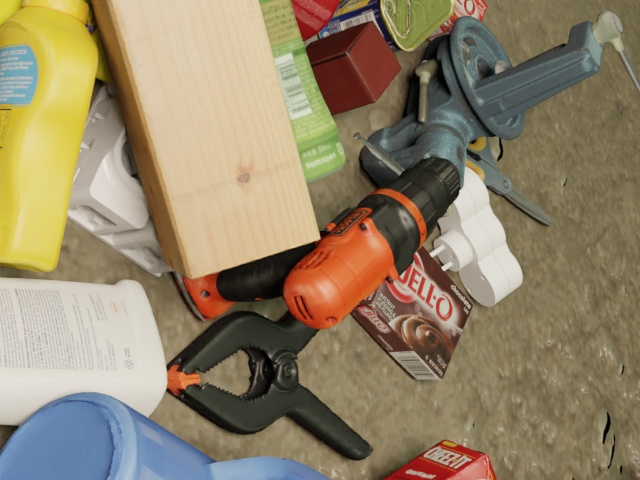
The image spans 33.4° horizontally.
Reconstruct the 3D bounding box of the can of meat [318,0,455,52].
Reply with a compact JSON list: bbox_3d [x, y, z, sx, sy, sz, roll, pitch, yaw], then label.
[{"bbox_3d":[0.057,-0.200,0.948,0.102,0.084,0.057,-46,116,-39],"label":"can of meat"}]

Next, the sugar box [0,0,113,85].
[{"bbox_3d":[-0.191,-0.177,0.694,0.175,0.048,0.093,19,105,-44],"label":"sugar box"}]

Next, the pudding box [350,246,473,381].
[{"bbox_3d":[0.083,0.061,0.970,0.113,0.039,0.090,49,53,-29],"label":"pudding box"}]

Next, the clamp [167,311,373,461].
[{"bbox_3d":[-0.031,0.112,0.847,0.209,0.036,0.164,-9,90,-44],"label":"clamp"}]

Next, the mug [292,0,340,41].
[{"bbox_3d":[-0.040,-0.198,0.854,0.081,0.093,0.117,22,91,-47],"label":"mug"}]

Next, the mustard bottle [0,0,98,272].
[{"bbox_3d":[-0.179,-0.078,0.663,0.058,0.096,0.191,15,83,-37],"label":"mustard bottle"}]

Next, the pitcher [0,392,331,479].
[{"bbox_3d":[-0.084,0.188,0.670,0.242,0.145,0.149,50,60,-45],"label":"pitcher"}]

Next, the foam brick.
[{"bbox_3d":[0.019,-0.144,0.907,0.051,0.078,0.053,55,50,-23],"label":"foam brick"}]

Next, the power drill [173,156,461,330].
[{"bbox_3d":[-0.005,0.001,0.783,0.184,0.188,0.057,-40,111,-39],"label":"power drill"}]

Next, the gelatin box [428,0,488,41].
[{"bbox_3d":[0.124,-0.234,1.060,0.089,0.030,0.073,43,56,-33],"label":"gelatin box"}]

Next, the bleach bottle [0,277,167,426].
[{"bbox_3d":[-0.219,0.060,0.639,0.250,0.068,0.102,11,41,-38],"label":"bleach bottle"}]

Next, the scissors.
[{"bbox_3d":[0.184,-0.077,1.108,0.201,0.016,0.096,13,75,-44],"label":"scissors"}]

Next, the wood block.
[{"bbox_3d":[-0.078,-0.090,0.677,0.090,0.090,0.206,-18,102,-15],"label":"wood block"}]

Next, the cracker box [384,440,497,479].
[{"bbox_3d":[0.064,0.286,0.853,0.213,0.072,0.164,-27,104,-24],"label":"cracker box"}]
